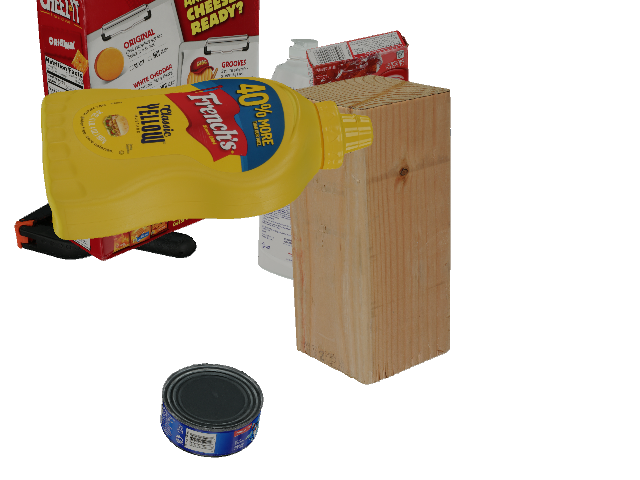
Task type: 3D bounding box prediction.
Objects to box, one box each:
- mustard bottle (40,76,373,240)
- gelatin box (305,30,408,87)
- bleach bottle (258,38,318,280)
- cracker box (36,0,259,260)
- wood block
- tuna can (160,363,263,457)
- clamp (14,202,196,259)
[{"bbox_3d":[-0.064,-0.054,0.627,0.191,0.096,0.058,-7,-42,-9],"label":"mustard bottle"},{"bbox_3d":[0.035,-0.143,0.959,0.089,0.030,0.073,-13,-43,-6],"label":"gelatin box"},{"bbox_3d":[-0.016,-0.086,1.136,0.103,0.251,0.067,16,21,37],"label":"bleach bottle"},{"bbox_3d":[-0.127,-0.113,0.818,0.072,0.214,0.163,25,36,37],"label":"cracker box"},{"bbox_3d":[0.038,-0.011,0.802,0.090,0.206,0.090,-17,24,-36],"label":"wood block"},{"bbox_3d":[-0.093,0.144,0.907,0.086,0.034,0.086,7,31,-5],"label":"tuna can"},{"bbox_3d":[-0.210,-0.023,1.051,0.171,0.039,0.120,0,34,-9],"label":"clamp"}]
